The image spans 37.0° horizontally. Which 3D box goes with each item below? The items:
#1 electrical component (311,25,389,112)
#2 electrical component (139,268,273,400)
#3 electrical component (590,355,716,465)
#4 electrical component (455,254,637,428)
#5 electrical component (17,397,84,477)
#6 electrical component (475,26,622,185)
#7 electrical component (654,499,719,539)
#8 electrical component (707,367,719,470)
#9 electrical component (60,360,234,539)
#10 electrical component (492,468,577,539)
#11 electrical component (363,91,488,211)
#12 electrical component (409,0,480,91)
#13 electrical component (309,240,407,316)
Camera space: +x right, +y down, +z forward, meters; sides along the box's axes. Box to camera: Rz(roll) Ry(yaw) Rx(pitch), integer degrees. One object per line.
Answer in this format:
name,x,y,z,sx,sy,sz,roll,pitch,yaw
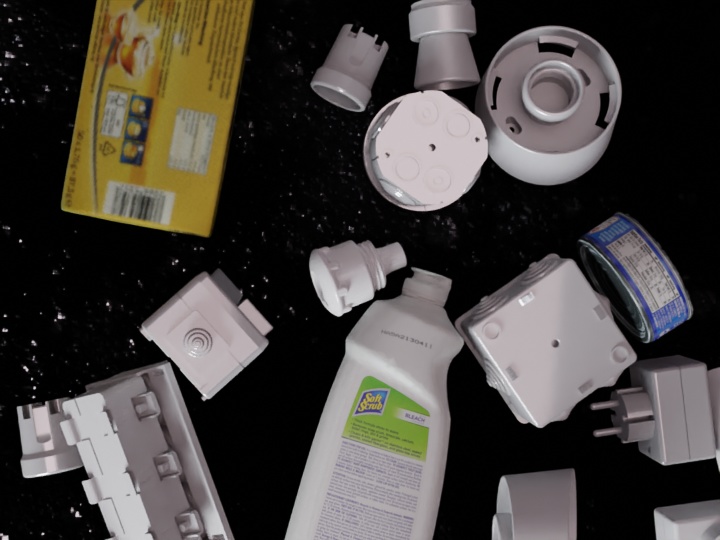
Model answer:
electrical component,-0.006,-0.135,0.717,0.040,0.040,0.046,25,83,-6
electrical component,-0.096,0.037,0.684,0.061,0.096,0.061,-42,95,-6
electrical component,0.197,0.098,0.742,0.077,0.047,0.065,-8,93,-5
electrical component,0.127,0.048,0.732,0.100,0.048,0.099,-35,94,-4
electrical component,-0.204,0.109,0.705,0.040,0.040,0.046,-10,87,-6
electrical component,0.129,-0.113,0.732,0.099,0.064,0.099,0,80,2
electrical component,0.248,0.190,0.735,0.066,0.077,0.047,-6,93,-6
electrical component,0.276,0.108,0.747,0.079,0.044,0.077,8,64,-36
electrical component,-0.139,0.128,0.693,0.079,0.063,0.121,-17,95,36
electrical component,0.122,0.182,0.714,0.064,0.099,0.099,0,92,0
electrical component,0.044,-0.080,0.718,0.080,0.051,0.080,0,92,-6
electrical component,0.056,-0.151,0.720,0.045,0.045,0.055,-5,92,-6
electrical component,0.000,0.000,0.720,0.062,0.048,0.048,-21,94,-12
